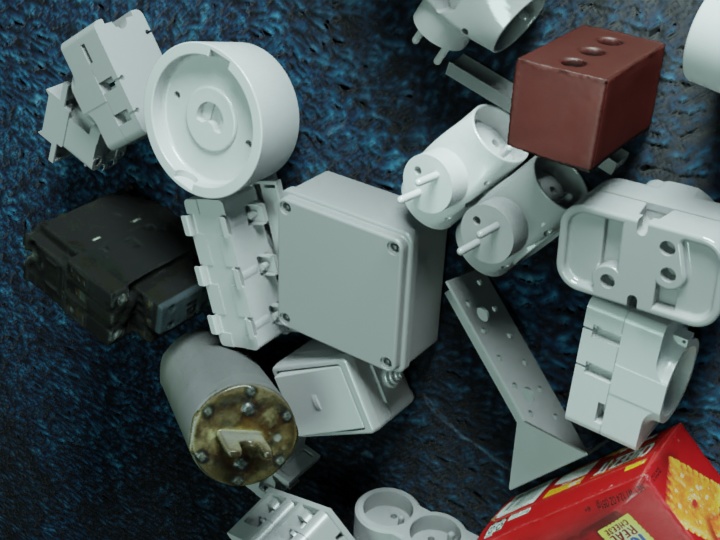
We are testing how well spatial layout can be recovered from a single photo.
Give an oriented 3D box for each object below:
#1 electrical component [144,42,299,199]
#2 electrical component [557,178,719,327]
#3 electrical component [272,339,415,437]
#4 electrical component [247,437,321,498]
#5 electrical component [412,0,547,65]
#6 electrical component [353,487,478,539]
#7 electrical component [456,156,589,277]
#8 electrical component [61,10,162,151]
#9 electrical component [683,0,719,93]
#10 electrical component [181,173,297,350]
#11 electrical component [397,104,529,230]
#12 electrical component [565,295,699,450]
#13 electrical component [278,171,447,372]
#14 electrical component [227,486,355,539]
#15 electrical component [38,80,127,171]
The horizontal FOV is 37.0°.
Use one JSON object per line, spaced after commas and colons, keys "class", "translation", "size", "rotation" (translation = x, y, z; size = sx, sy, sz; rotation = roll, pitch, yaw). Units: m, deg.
{"class": "electrical component", "translation": [-0.092, -0.109, 0.759], "size": [0.108, 0.060, 0.108], "rotation": [12, 112, 32]}
{"class": "electrical component", "translation": [0.167, -0.014, 0.601], "size": [0.095, 0.059, 0.053], "rotation": [19, 124, 31]}
{"class": "electrical component", "translation": [-0.010, 0.086, 0.798], "size": [0.096, 0.061, 0.061], "rotation": [-11, 105, 42]}
{"class": "electrical component", "translation": [-0.079, 0.155, 0.905], "size": [0.081, 0.042, 0.063], "rotation": [33, 131, 22]}
{"class": "electrical component", "translation": [0.057, -0.155, 0.627], "size": [0.077, 0.043, 0.079], "rotation": [46, 133, 11]}
{"class": "electrical component", "translation": [0.055, 0.230, 0.828], "size": [0.138, 0.052, 0.073], "rotation": [22, 125, 29]}
{"class": "electrical component", "translation": [0.087, -0.027, 0.646], "size": [0.044, 0.079, 0.077], "rotation": [55, 134, 8]}
{"class": "electrical component", "translation": [-0.183, -0.144, 0.826], "size": [0.056, 0.050, 0.089], "rotation": [-16, 102, 42]}
{"class": "electrical component", "translation": [0.193, -0.111, 0.533], "size": [0.047, 0.055, 0.055], "rotation": [27, 127, 31]}
{"class": "electrical component", "translation": [-0.086, -0.006, 0.810], "size": [0.079, 0.063, 0.121], "rotation": [4, 115, 38]}
{"class": "electrical component", "translation": [0.053, -0.058, 0.657], "size": [0.043, 0.079, 0.077], "rotation": [55, 135, 9]}
{"class": "electrical component", "translation": [0.166, 0.056, 0.646], "size": [0.056, 0.050, 0.089], "rotation": [23, 125, 29]}
{"class": "electrical component", "translation": [0.000, 0.000, 0.748], "size": [0.109, 0.056, 0.108], "rotation": [21, 125, 30]}
{"class": "electrical component", "translation": [-0.017, 0.267, 0.851], "size": [0.186, 0.060, 0.105], "rotation": [55, 155, -17]}
{"class": "electrical component", "translation": [-0.222, -0.118, 0.878], "size": [0.064, 0.042, 0.081], "rotation": [37, 132, 14]}
